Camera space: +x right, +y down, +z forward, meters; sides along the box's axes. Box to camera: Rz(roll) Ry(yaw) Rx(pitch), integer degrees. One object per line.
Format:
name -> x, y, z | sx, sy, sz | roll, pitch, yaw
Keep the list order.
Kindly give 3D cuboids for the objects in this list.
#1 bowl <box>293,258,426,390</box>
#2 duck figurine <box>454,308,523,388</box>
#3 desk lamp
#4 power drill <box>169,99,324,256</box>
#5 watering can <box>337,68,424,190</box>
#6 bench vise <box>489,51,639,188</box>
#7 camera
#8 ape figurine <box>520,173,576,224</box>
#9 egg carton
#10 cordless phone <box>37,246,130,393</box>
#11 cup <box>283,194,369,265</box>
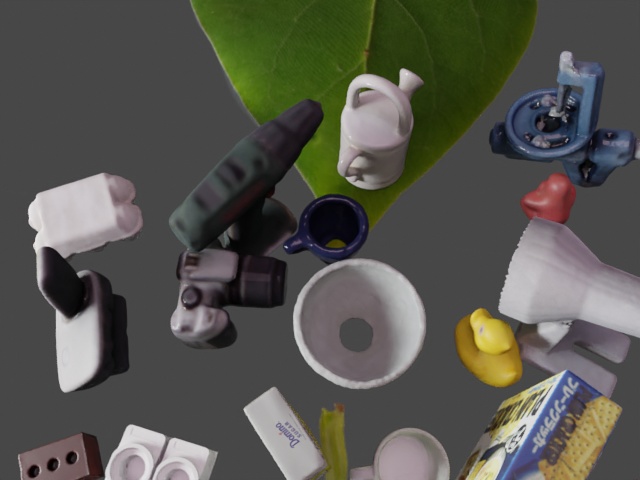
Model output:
bowl -> 0.050, 0.113, 0.741 | 0.167, 0.075, 0.167 | 0, 66, 0
duck figurine -> 0.221, 0.133, 0.726 | 0.077, 0.086, 0.104 | -27, 69, -11
desk lamp -> 0.303, 0.082, 0.679 | 0.203, 0.213, 0.118 | 27, 69, 12
power drill -> -0.083, -0.058, 0.743 | 0.230, 0.208, 0.075 | -42, 72, -16
watering can -> 0.081, -0.165, 0.798 | 0.101, 0.194, 0.173 | 13, 67, 6
bench vise -> 0.358, -0.173, 0.787 | 0.207, 0.220, 0.121 | 1, 66, 0
camera -> -0.114, 0.065, 0.748 | 0.136, 0.101, 0.143 | 4, 66, 2
ape figurine -> 0.328, -0.062, 0.808 | 0.078, 0.092, 0.076 | -1, 66, 0
egg carton -> -0.328, -0.031, 0.806 | 0.150, 0.069, 0.107 | -20, 68, -9
cordless phone -> -0.302, 0.096, 0.688 | 0.094, 0.185, 0.147 | -14, 67, -6
cup -> 0.007, 0.003, 0.778 | 0.118, 0.095, 0.091 | -25, 68, -10
